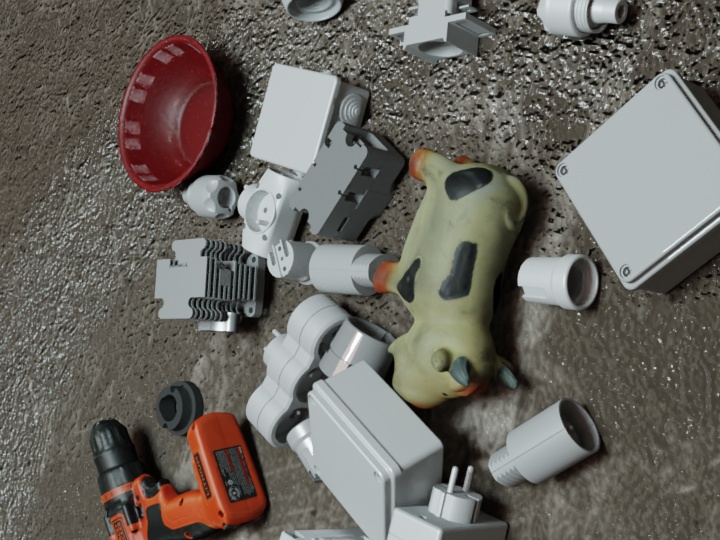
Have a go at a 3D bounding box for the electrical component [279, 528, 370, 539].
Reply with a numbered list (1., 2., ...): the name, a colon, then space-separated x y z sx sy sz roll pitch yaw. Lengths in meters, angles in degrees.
1. electrical component: 0.001 0.247 0.833 0.109 0.109 0.056 22 96 43

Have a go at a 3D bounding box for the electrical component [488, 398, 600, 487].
1. electrical component: 0.128 0.130 0.776 0.081 0.043 0.043 -39 59 32

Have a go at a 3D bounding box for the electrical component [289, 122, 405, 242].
1. electrical component: -0.009 -0.074 0.927 0.050 0.056 0.089 50 117 36

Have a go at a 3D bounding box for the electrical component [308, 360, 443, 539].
1. electrical component: 0.012 0.146 0.842 0.109 0.056 0.108 44 149 38

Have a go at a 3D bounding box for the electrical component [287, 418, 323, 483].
1. electrical component: -0.036 0.155 0.930 0.040 0.040 0.046 -47 61 28

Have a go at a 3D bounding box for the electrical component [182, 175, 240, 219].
1. electrical component: -0.152 -0.073 1.071 0.062 0.043 0.043 7 89 45

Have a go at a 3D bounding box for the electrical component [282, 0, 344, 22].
1. electrical component: -0.045 -0.266 0.990 0.078 0.058 0.057 -21 67 39

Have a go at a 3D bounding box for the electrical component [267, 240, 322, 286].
1. electrical component: -0.055 -0.008 0.967 0.040 0.046 0.040 -8 78 42

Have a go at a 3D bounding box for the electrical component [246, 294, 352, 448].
1. electrical component: -0.061 0.081 0.954 0.074 0.052 0.138 40 110 39

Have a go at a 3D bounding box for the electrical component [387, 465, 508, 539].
1. electrical component: 0.069 0.182 0.797 0.047 0.083 0.075 15 94 43

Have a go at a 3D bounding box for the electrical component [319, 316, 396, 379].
1. electrical component: 0.001 0.071 0.899 0.055 0.055 0.047 37 105 40

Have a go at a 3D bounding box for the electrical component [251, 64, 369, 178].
1. electrical component: -0.045 -0.133 0.975 0.100 0.048 0.099 21 98 43

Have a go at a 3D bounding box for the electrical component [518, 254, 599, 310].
1. electrical component: 0.144 0.008 0.784 0.046 0.040 0.040 3 86 49

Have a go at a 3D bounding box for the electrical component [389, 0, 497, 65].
1. electrical component: 0.069 -0.208 0.885 0.081 0.042 0.063 0 82 43

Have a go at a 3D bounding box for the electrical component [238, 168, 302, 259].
1. electrical component: -0.088 -0.058 1.008 0.079 0.044 0.077 29 103 43

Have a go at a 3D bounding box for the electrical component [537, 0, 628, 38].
1. electrical component: 0.166 -0.192 0.790 0.062 0.043 0.043 19 97 42

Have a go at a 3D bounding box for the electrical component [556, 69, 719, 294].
1. electrical component: 0.205 -0.057 0.724 0.109 0.056 0.108 -43 57 30

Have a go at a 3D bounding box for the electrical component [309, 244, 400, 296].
1. electrical component: 0.000 0.000 0.916 0.081 0.043 0.043 3 86 43
